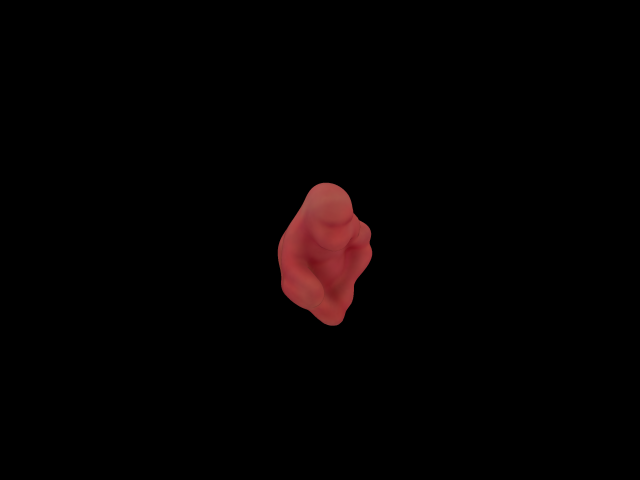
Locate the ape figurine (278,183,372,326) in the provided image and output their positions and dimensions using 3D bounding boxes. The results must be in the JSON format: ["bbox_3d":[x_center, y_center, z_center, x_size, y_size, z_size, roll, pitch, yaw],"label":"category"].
[{"bbox_3d":[0.004,0.001,0.400,0.078,0.092,0.076,-24,50,-22],"label":"ape figurine"}]
